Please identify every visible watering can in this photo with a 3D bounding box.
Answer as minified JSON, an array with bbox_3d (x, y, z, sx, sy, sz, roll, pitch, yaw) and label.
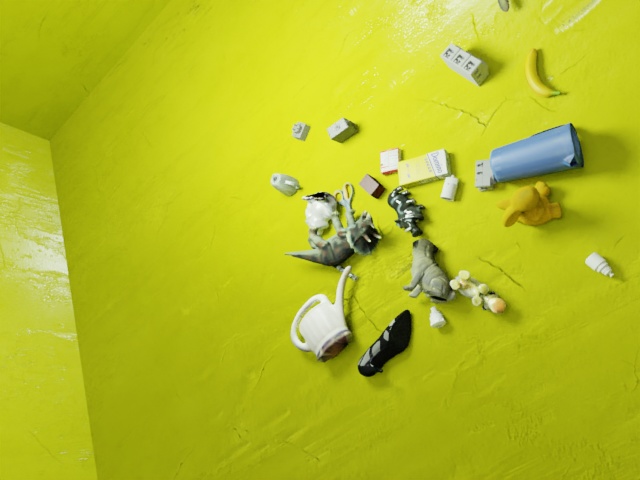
[{"bbox_3d":[0.035,0.272,1.789,0.344,0.103,0.228,-48,55,14],"label":"watering can"}]

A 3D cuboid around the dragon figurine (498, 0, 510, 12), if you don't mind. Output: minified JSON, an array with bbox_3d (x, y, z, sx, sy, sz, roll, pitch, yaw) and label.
[{"bbox_3d":[0.667,-0.986,1.762,0.241,0.121,0.416,-22,72,20],"label":"dragon figurine"}]

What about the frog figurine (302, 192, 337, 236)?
[{"bbox_3d":[0.006,-0.098,1.953,0.137,0.125,0.157,-2,111,27],"label":"frog figurine"}]
